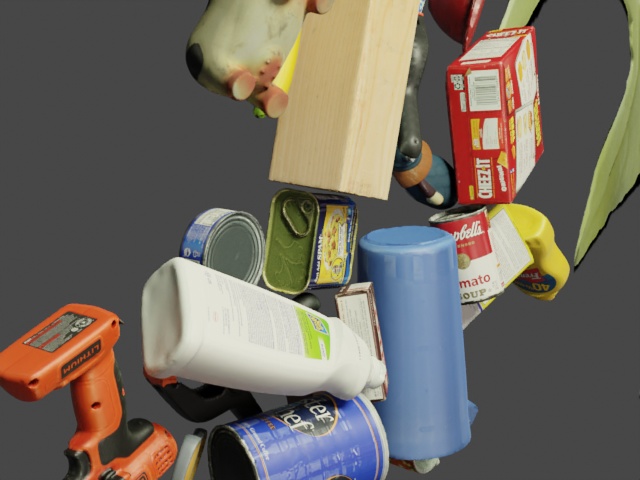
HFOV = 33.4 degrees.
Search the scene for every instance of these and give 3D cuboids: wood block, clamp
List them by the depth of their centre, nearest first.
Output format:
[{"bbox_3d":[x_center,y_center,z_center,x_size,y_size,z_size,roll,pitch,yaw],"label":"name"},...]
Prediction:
[{"bbox_3d":[-0.084,0.135,1.012,0.209,0.036,0.164,-3,108,-51],"label":"clamp"},{"bbox_3d":[0.025,-0.150,1.042,0.090,0.091,0.206,7,93,-55],"label":"wood block"},{"bbox_3d":[0.076,-0.154,1.120,0.039,0.120,0.171,17,73,-28],"label":"clamp"}]

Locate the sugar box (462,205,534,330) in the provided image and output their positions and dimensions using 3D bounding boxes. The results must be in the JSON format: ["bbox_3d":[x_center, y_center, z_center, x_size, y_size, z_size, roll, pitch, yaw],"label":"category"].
[{"bbox_3d":[0.179,0.037,1.301,0.176,0.048,0.093,-37,105,-28],"label":"sugar box"}]

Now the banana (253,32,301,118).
[{"bbox_3d":[-0.033,-0.200,0.978,0.037,0.070,0.198,10,84,-11],"label":"banana"}]

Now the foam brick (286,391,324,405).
[{"bbox_3d":[0.005,0.184,1.112,0.052,0.051,0.078,-18,99,-35],"label":"foam brick"}]

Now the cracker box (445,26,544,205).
[{"bbox_3d":[0.210,-0.152,1.267,0.213,0.072,0.164,-46,132,-61],"label":"cracker box"}]

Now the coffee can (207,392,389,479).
[{"bbox_3d":[-0.021,0.204,1.003,0.140,0.103,0.103,-13,110,-31],"label":"coffee can"}]

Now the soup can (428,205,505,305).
[{"bbox_3d":[0.169,0.017,1.224,0.068,0.069,0.102,-25,103,-49],"label":"soup can"}]

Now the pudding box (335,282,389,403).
[{"bbox_3d":[0.044,0.103,1.080,0.090,0.039,0.113,-33,112,-85],"label":"pudding box"}]

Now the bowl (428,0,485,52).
[{"bbox_3d":[0.159,-0.295,1.190,0.162,0.055,0.162,18,89,-82],"label":"bowl"}]

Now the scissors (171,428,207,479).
[{"bbox_3d":[-0.138,0.257,0.980,0.096,0.016,0.202,-64,173,-68],"label":"scissors"}]

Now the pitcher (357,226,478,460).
[{"bbox_3d":[0.090,0.113,1.183,0.149,0.145,0.243,-29,119,-62],"label":"pitcher"}]

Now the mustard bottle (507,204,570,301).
[{"bbox_3d":[0.284,0.027,1.442,0.191,0.096,0.058,52,57,-47],"label":"mustard bottle"}]

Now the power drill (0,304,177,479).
[{"bbox_3d":[-0.198,0.160,0.846,0.184,0.057,0.187,-43,134,-45],"label":"power drill"}]

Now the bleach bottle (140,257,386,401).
[{"bbox_3d":[-0.037,0.098,0.943,0.250,0.068,0.102,23,43,-37],"label":"bleach bottle"}]

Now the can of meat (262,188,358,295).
[{"bbox_3d":[-0.007,0.001,1.068,0.083,0.058,0.102,-1,100,-56],"label":"can of meat"}]

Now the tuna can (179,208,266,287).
[{"bbox_3d":[-0.089,0.014,0.976,0.085,0.034,0.086,-18,113,-51],"label":"tuna can"}]
